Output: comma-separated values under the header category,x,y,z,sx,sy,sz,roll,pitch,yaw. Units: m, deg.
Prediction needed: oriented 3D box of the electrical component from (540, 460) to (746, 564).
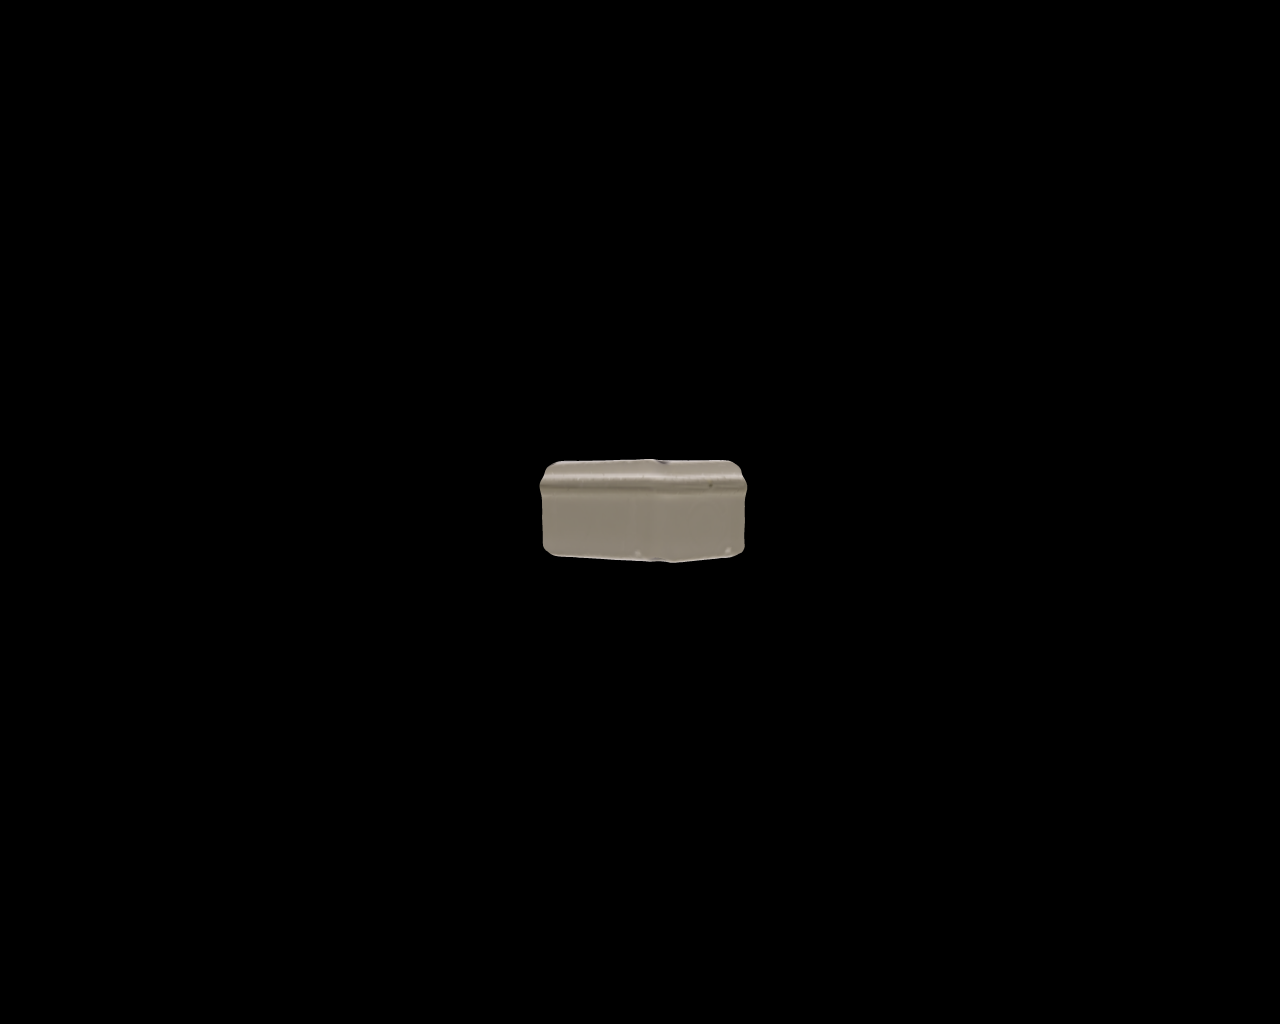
category,x,y,z,sx,sy,sz,roll,pitch,yaw
electrical component,0.001,-0.003,0.650,0.078,0.057,0.113,-2,3,-43
